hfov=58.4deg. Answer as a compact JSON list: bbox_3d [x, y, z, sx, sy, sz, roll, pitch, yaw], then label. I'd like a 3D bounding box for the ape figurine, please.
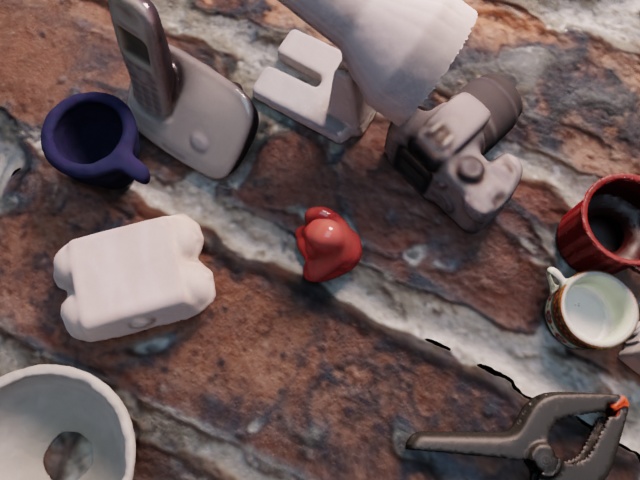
[{"bbox_3d":[0.005,0.002,0.568,0.076,0.092,0.078,20,74,5],"label":"ape figurine"}]

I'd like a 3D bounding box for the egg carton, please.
[{"bbox_3d":[-0.183,0.038,0.567,0.150,0.069,0.107,-16,74,-5],"label":"egg carton"}]

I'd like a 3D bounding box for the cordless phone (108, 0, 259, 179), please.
[{"bbox_3d":[-0.136,-0.151,0.562,0.147,0.185,0.094,31,76,8],"label":"cordless phone"}]

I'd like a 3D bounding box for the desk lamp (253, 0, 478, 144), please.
[{"bbox_3d":[0.029,-0.181,0.559,0.203,0.213,0.118,28,75,7],"label":"desk lamp"}]

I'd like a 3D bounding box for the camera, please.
[{"bbox_3d":[0.160,-0.105,0.597,0.137,0.101,0.143,-42,78,-12],"label":"camera"}]

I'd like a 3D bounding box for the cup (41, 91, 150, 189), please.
[{"bbox_3d":[-0.212,-0.084,0.589,0.117,0.095,0.092,35,76,9],"label":"cup"}]

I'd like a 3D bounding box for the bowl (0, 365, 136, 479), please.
[{"bbox_3d":[-0.240,0.199,0.516,0.167,0.075,0.167,0,74,-1],"label":"bowl"}]
